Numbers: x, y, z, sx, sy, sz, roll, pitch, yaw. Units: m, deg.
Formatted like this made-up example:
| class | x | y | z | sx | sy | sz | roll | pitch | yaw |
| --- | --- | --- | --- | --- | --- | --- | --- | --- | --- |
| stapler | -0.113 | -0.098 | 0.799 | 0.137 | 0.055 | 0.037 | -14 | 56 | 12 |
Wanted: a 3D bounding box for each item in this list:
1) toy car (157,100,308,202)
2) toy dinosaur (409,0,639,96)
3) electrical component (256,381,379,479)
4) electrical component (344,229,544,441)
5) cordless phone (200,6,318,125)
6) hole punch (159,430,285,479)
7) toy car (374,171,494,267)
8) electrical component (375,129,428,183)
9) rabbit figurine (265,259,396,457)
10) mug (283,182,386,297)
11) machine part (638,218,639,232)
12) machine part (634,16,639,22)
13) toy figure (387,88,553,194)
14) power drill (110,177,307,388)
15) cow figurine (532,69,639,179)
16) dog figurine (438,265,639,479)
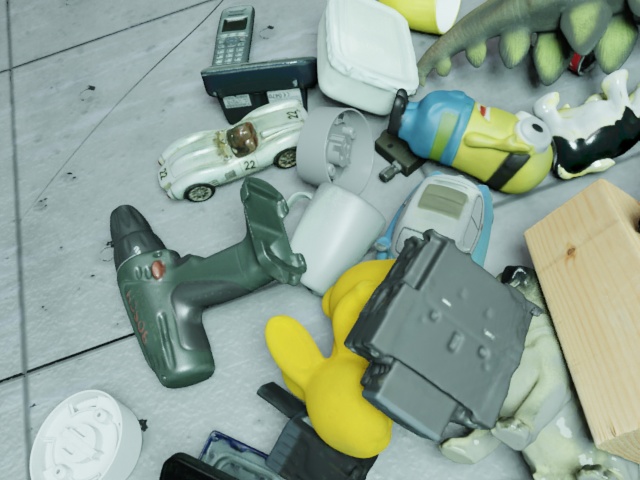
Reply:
| class | x | y | z | sx | sy | sz | roll | pitch | yaw |
| --- | --- | --- | --- | --- | --- | --- | --- | --- | --- |
| toy car | -0.104 | -0.109 | 0.659 | 0.202 | 0.056 | 0.073 | -21 | 62 | -3 |
| toy dinosaur | 0.283 | -0.282 | 0.585 | 0.472 | 0.105 | 0.198 | -19 | 73 | 30 |
| electrical component | -0.013 | 0.179 | 0.477 | 0.119 | 0.074 | 0.047 | 29 | 94 | 18 |
| electrical component | 0.089 | 0.076 | 0.404 | 0.115 | 0.058 | 0.134 | 34 | 70 | -6 |
| cordless phone | -0.075 | -0.252 | 0.716 | 0.147 | 0.088 | 0.184 | -5 | 58 | 7 |
| hole punch | -0.081 | 0.240 | 0.467 | 0.142 | 0.092 | 0.115 | 19 | 96 | 14 |
| toy car | 0.123 | -0.010 | 0.546 | 0.109 | 0.102 | 0.161 | 22 | 70 | 18 |
| electrical component | 0.098 | -0.110 | 0.646 | 0.094 | 0.021 | 0.063 | -41 | 64 | -12 |
| rabbit figurine | 0.032 | 0.101 | 0.474 | 0.163 | 0.121 | 0.173 | 4 | 47 | 19 |
| mug | -0.001 | -0.002 | 0.574 | 0.110 | 0.080 | 0.107 | 28 | 79 | 15 |
| machine part | 0.304 | -0.036 | 0.416 | 0.139 | 0.039 | 0.084 | -32 | 72 | -17 |
| machine part | 0.352 | -0.332 | 0.691 | 0.243 | 0.079 | 0.079 | 17 | 67 | 16 |
| toy figure | 0.163 | -0.111 | 0.590 | 0.180 | 0.089 | 0.082 | 17 | 58 | 10 |
| power drill | -0.128 | 0.018 | 0.555 | 0.207 | 0.086 | 0.232 | -28 | 66 | 16 |
| cow figurine | 0.328 | -0.130 | 0.594 | 0.167 | 0.068 | 0.098 | -18 | 67 | 3 |
| dog figurine | 0.210 | 0.127 | 0.472 | 0.172 | 0.121 | 0.190 | 41 | 52 | -9 |
